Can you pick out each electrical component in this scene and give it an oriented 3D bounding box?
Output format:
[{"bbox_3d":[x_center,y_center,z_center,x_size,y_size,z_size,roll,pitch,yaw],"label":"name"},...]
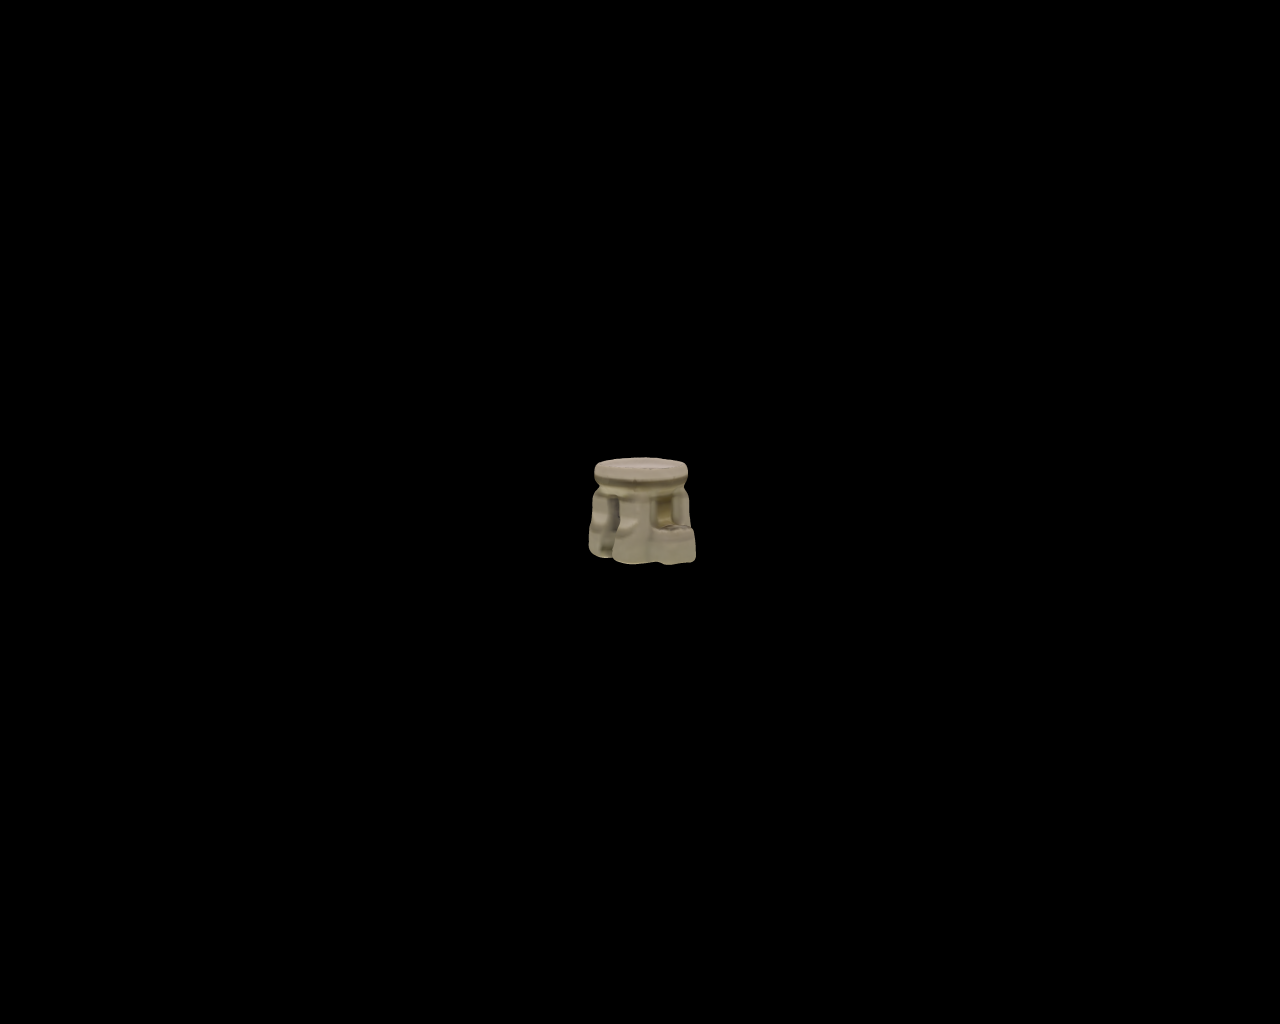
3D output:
[{"bbox_3d":[0.001,-0.003,0.650,0.058,0.057,0.078,-7,12,-39],"label":"electrical component"}]
